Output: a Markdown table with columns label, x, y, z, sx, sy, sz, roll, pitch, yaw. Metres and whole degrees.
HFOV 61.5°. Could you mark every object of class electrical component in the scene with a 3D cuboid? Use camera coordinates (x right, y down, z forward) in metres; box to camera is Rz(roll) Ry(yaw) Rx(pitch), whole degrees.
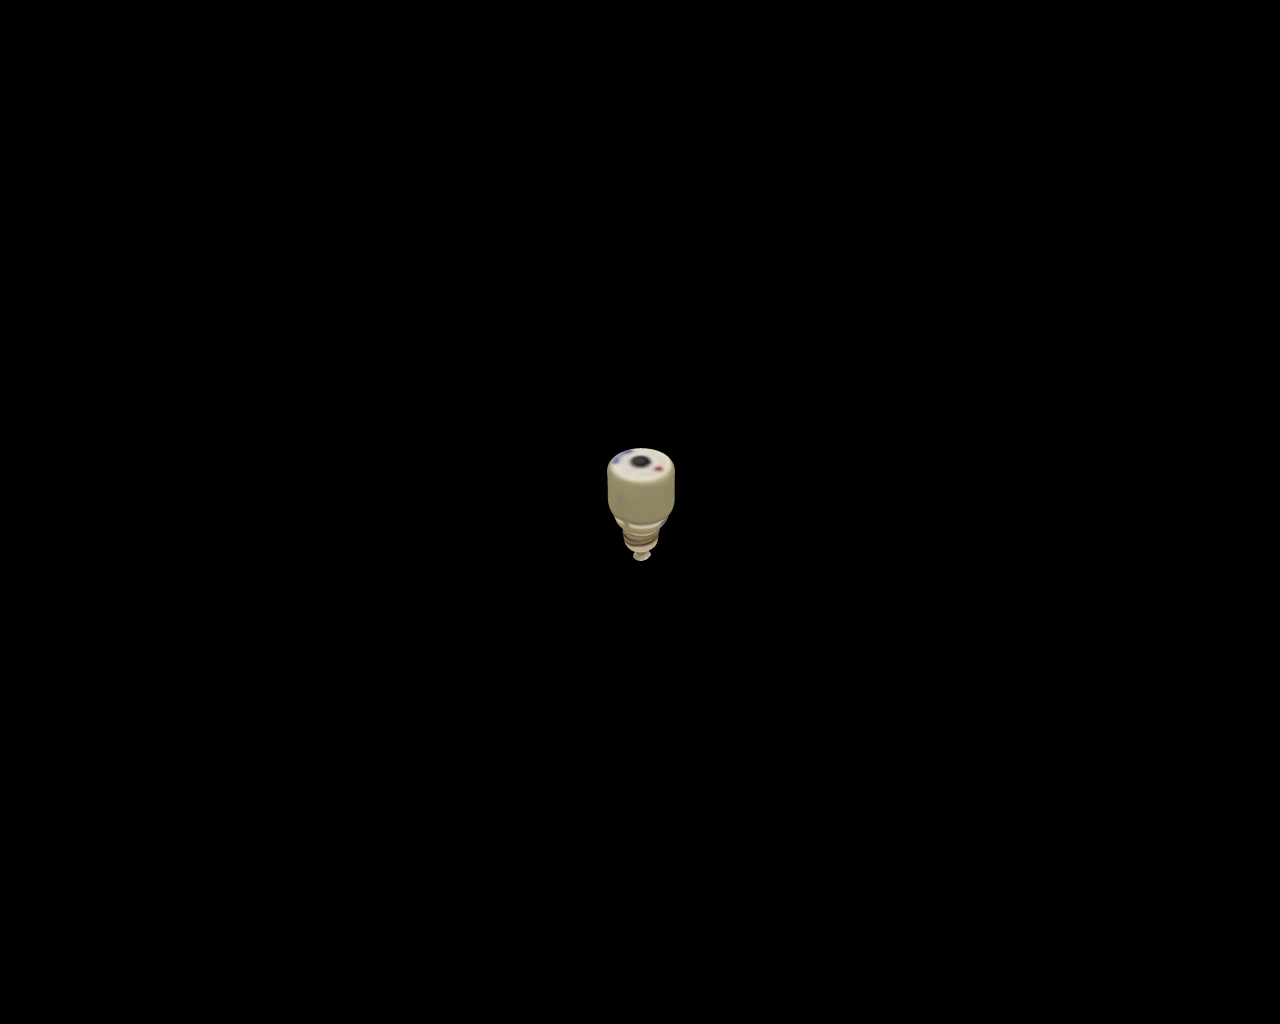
| label | x | y | z | sx | sy | sz | roll | pitch | yaw |
| --- | --- | --- | --- | --- | --- | --- | --- | --- | --- |
| electrical component | 0.001 | -0.003 | 0.650 | 0.040 | 0.078 | 0.040 | 0 | 37 | 0 |
